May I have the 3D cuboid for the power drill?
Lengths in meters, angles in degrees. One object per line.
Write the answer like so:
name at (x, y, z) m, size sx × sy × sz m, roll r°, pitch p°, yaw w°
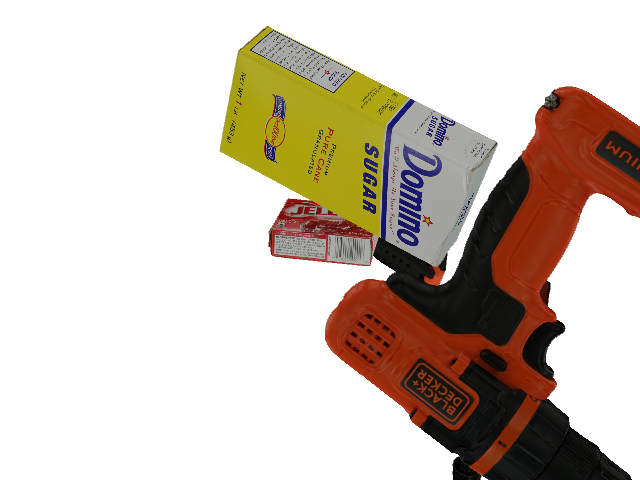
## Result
power drill at (0.120, 0.034, 0.528) m, size 0.184 × 0.188 × 0.057 m, roll 36°, pitch 11°, yaw 5°

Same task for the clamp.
clamp at (0.067, -0.032, 1.149) m, size 0.164 × 0.210 × 0.036 m, roll -9°, pitch -36°, yaw -18°

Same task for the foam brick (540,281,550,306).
foam brick at (0.173, 0.069, 0.985) m, size 0.051 × 0.078 × 0.053 m, roll -6°, pitch 18°, yaw -24°

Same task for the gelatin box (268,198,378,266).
gelatin box at (0.006, -0.009, 0.927) m, size 0.089 × 0.030 × 0.073 m, roll 6°, pitch 24°, yaw 9°

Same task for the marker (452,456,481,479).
marker at (0.091, 0.184, 0.694) m, size 0.020 × 0.121 × 0.020 m, roll 1°, pitch 36°, yaw -1°

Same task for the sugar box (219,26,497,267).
sugar box at (0.021, -0.062, 0.717) m, size 0.176 × 0.093 × 0.048 m, roll 30°, pitch 47°, yaw 14°
